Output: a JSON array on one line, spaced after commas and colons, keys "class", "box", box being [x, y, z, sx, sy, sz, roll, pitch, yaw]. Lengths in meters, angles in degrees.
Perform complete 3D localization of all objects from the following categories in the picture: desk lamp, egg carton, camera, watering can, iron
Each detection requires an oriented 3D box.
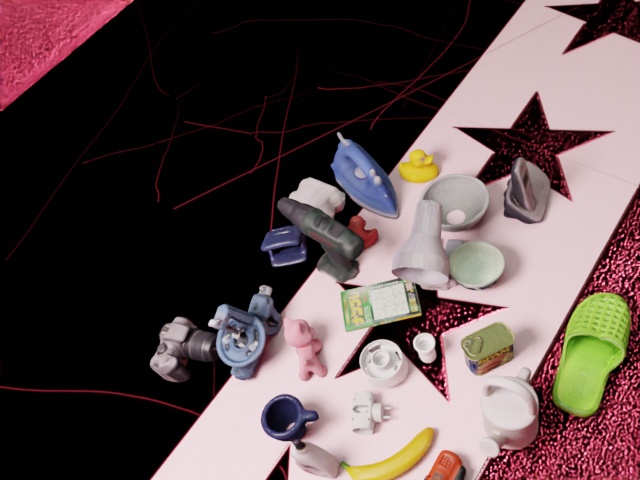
[{"class": "desk lamp", "box": [0.237, 0.027, 1.249, 0.117, 0.214, 0.203, 4, 56, 22]}, {"class": "egg carton", "box": [-0.010, -0.104, 1.530, 0.149, 0.070, 0.107, 24, 65, 32]}, {"class": "camera", "box": [-0.309, 0.255, 1.344, 0.136, 0.101, 0.143, 6, 57, 23]}, {"class": "watering can", "box": [0.336, 0.303, 1.018, 0.100, 0.194, 0.173, -1, 54, 19]}, {"class": "iron", "box": [0.120, -0.174, 1.490, 0.119, 0.142, 0.257, -33, 51, -7]}]

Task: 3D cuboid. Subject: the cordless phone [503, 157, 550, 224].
[{"class": "cordless phone", "box": [0.473, -0.140, 1.311, 0.094, 0.185, 0.148, 8, 58, 25]}]

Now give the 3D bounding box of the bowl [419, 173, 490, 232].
[{"class": "bowl", "box": [0.327, -0.077, 1.387, 0.167, 0.075, 0.167, -10, 52, 13]}]

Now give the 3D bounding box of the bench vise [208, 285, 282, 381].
[{"class": "bench vise", "box": [-0.178, 0.181, 1.275, 0.121, 0.220, 0.207, -7, 52, 15]}]

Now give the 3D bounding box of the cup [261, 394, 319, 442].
[{"class": "cup", "box": [-0.051, 0.372, 1.167, 0.117, 0.095, 0.091, -9, 52, 14]}]

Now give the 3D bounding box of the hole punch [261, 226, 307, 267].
[{"class": "hole punch", "box": [-0.093, 0.004, 1.464, 0.108, 0.091, 0.101, -12, 51, 11]}]

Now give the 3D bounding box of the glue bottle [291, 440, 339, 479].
[{"class": "glue bottle", "box": [-0.020, 0.407, 1.079, 0.078, 0.173, 0.037, 1, 55, 20]}]

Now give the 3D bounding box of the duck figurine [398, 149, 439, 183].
[{"class": "duck figurine", "box": [0.254, -0.201, 1.500, 0.104, 0.086, 0.077, 2, 55, 21]}]

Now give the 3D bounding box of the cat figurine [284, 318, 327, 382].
[{"class": "cat figurine", "box": [-0.039, 0.230, 1.256, 0.067, 0.118, 0.127, -19, 50, 5]}]

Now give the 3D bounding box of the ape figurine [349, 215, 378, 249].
[{"class": "ape figurine", "box": [0.099, -0.025, 1.417, 0.076, 0.092, 0.077, -42, 52, -14]}]

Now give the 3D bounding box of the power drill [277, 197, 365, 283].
[{"class": "power drill", "box": [0.012, 0.005, 1.349, 0.228, 0.209, 0.076, 25, 66, 33]}]
